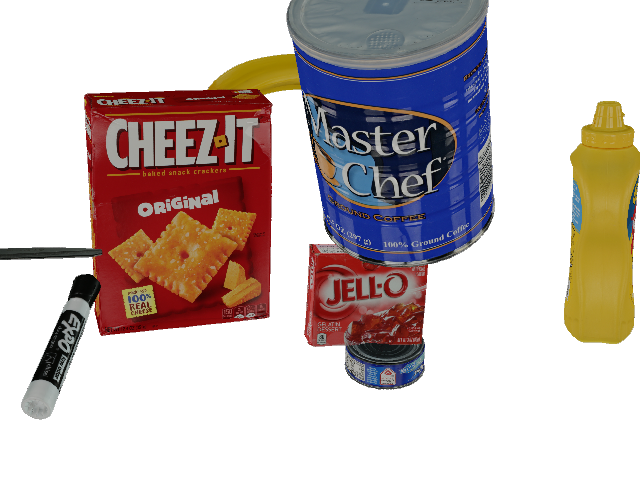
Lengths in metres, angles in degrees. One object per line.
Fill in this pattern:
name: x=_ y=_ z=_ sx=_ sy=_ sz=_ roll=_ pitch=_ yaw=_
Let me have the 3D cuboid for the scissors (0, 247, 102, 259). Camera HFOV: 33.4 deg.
scissors: x=-0.290 y=0.018 z=0.873 sx=0.202 sy=0.016 sz=0.096 roll=5 pitch=23 yaw=5

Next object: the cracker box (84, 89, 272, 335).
cracker box: x=-0.129 y=-0.027 z=0.984 sx=0.164 sy=0.214 sz=0.072 roll=-4 pitch=20 yaw=-16

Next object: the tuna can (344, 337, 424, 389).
tuna can: x=0.069 y=0.120 z=1.138 sx=0.086 sy=0.034 sz=0.086 roll=0 pitch=28 yaw=0

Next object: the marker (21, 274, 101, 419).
marker: x=-0.162 y=0.063 z=0.677 sx=0.020 sy=0.020 sz=0.121 roll=0 pitch=38 yaw=7

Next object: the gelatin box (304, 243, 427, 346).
gelatin box: x=0.034 y=0.041 z=0.805 sx=0.089 sy=0.073 sz=0.030 roll=0 pitch=14 yaw=-11

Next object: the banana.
banana: x=-0.039 y=-0.164 z=1.106 sx=0.197 sy=0.070 sz=0.037 roll=-7 pitch=-41 yaw=-28

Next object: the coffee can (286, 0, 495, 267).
coffee can: x=0.043 y=-0.070 z=0.586 sx=0.103 sy=0.140 sz=0.103 roll=-6 pitch=42 yaw=5

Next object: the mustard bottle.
mustard bottle: x=0.232 y=-0.019 z=0.878 sx=0.058 sy=0.192 sz=0.096 roll=2 pitch=18 yaw=15
